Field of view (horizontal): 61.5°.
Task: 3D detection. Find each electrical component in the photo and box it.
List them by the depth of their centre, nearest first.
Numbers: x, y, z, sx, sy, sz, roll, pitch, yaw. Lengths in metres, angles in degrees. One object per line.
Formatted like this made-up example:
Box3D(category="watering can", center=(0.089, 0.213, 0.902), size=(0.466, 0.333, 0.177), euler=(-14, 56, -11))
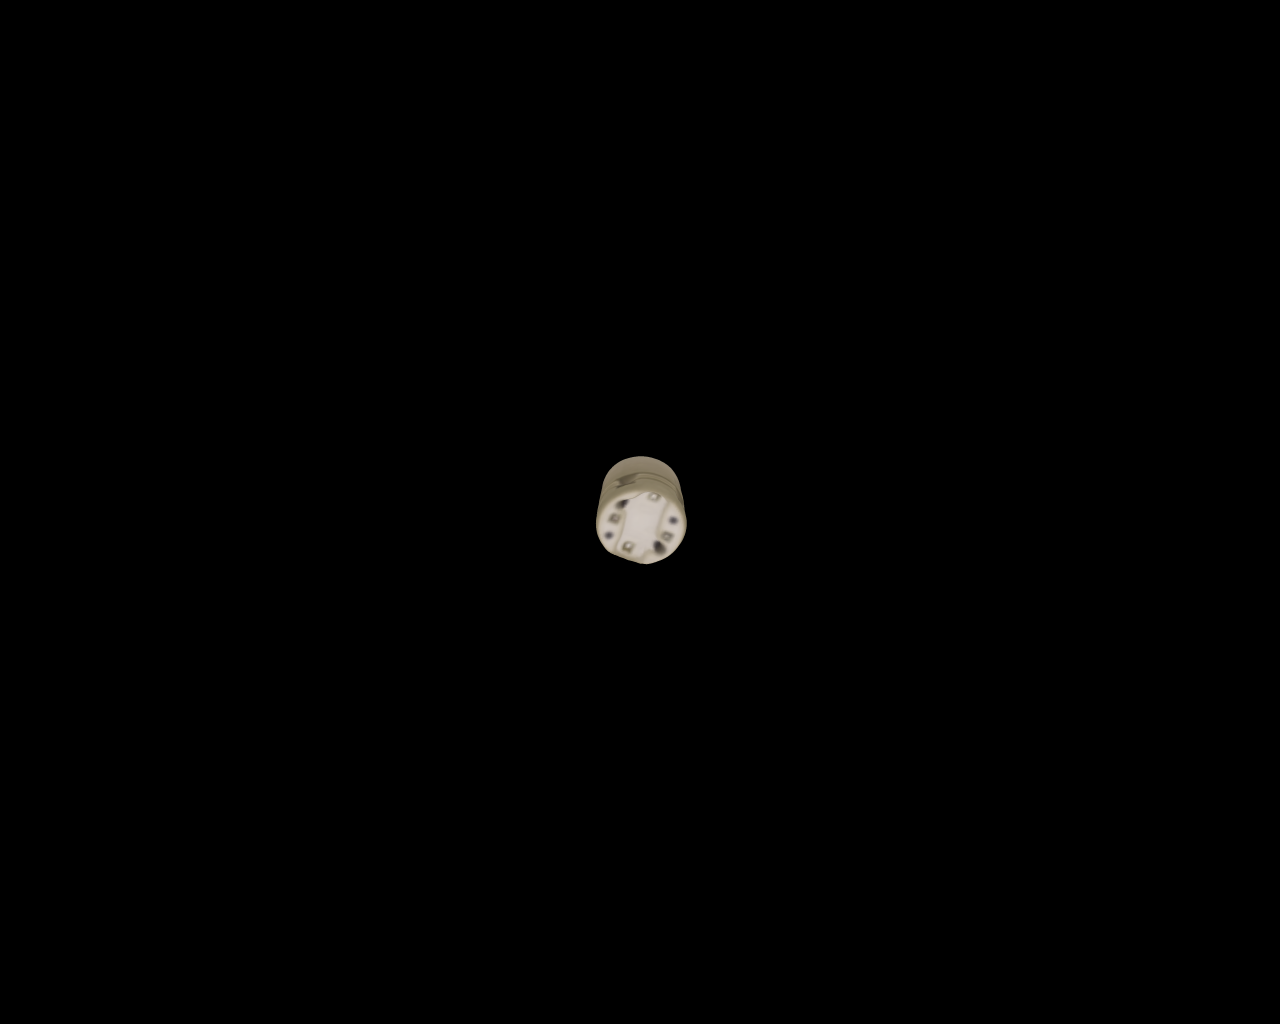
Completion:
Box3D(category="electrical component", center=(0.001, -0.003, 0.650), size=(0.055, 0.055, 0.047), euler=(0, 32, 0))
